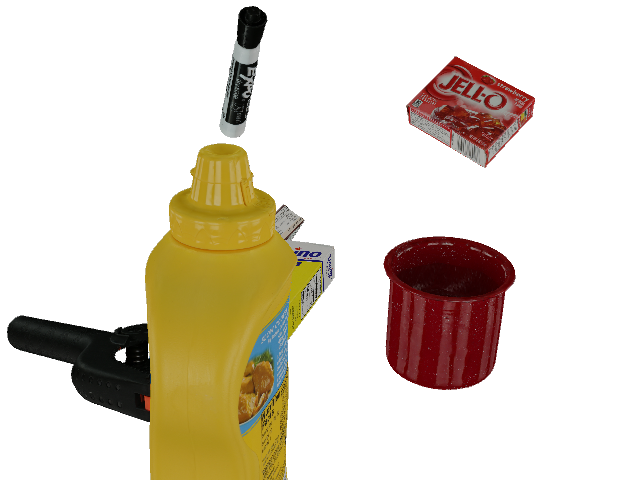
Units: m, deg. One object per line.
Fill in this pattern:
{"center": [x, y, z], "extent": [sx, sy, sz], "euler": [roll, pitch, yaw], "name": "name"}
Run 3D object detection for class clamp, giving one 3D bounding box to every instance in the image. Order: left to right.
{"center": [-0.120, 0.076, 0.749], "extent": [0.164, 0.036, 0.210], "euler": [-10, 15, -24], "name": "clamp"}

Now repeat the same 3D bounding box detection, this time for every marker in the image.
{"center": [-0.054, -0.115, 0.736], "extent": [0.020, 0.020, 0.121], "euler": [0, -33, -13], "name": "marker"}

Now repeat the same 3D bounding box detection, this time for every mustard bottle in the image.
{"center": [-0.040, 0.054, 0.437], "extent": [0.058, 0.192, 0.096], "euler": [7, 24, 11], "name": "mustard bottle"}

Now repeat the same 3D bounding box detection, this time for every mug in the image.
{"center": [0.084, 0.049, 0.782], "extent": [0.093, 0.081, 0.117], "euler": [-11, 31, -24], "name": "mug"}

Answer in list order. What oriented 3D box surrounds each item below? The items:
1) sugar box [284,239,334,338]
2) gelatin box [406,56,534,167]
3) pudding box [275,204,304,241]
{"center": [-0.054, 0.051, 1.086], "extent": [0.093, 0.048, 0.176], "euler": [6, 27, 16], "name": "sugar box"}
{"center": [0.133, -0.116, 0.950], "extent": [0.089, 0.073, 0.030], "euler": [34, -23, 25], "name": "gelatin box"}
{"center": [-0.070, 0.015, 1.300], "extent": [0.039, 0.090, 0.113], "euler": [34, 26, 2], "name": "pudding box"}
